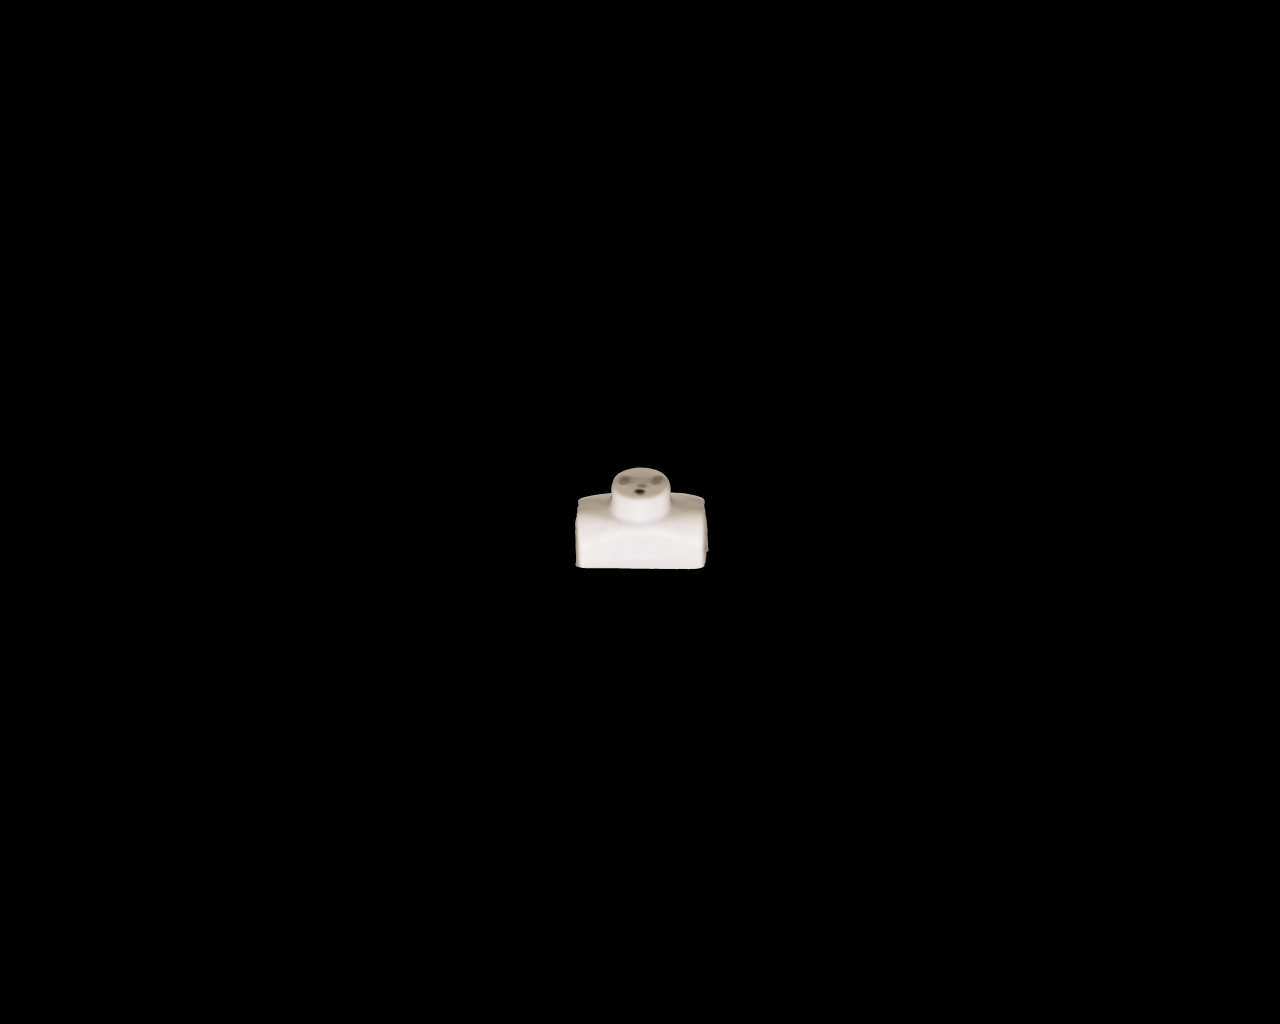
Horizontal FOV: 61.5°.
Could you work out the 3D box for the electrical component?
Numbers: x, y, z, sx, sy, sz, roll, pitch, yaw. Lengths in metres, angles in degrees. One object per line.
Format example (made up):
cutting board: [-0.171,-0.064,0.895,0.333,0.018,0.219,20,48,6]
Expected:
electrical component: [0.001,-0.003,0.650,0.077,0.079,0.044,0,32,0]
